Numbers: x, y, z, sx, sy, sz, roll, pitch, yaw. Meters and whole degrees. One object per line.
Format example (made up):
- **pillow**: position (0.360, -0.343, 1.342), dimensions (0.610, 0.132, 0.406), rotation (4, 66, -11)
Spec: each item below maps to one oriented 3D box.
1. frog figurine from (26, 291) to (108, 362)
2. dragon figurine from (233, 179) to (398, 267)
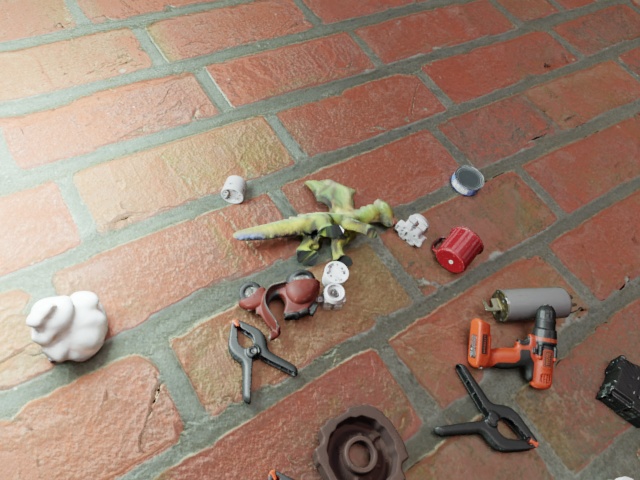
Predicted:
- **frog figurine**: position (-0.462, 0.152, 0.952), dimensions (0.123, 0.156, 0.140), rotation (26, 56, 3)
- **dragon figurine**: position (0.004, -0.063, 1.257), dimensions (0.410, 0.119, 0.249), rotation (8, 39, -9)
